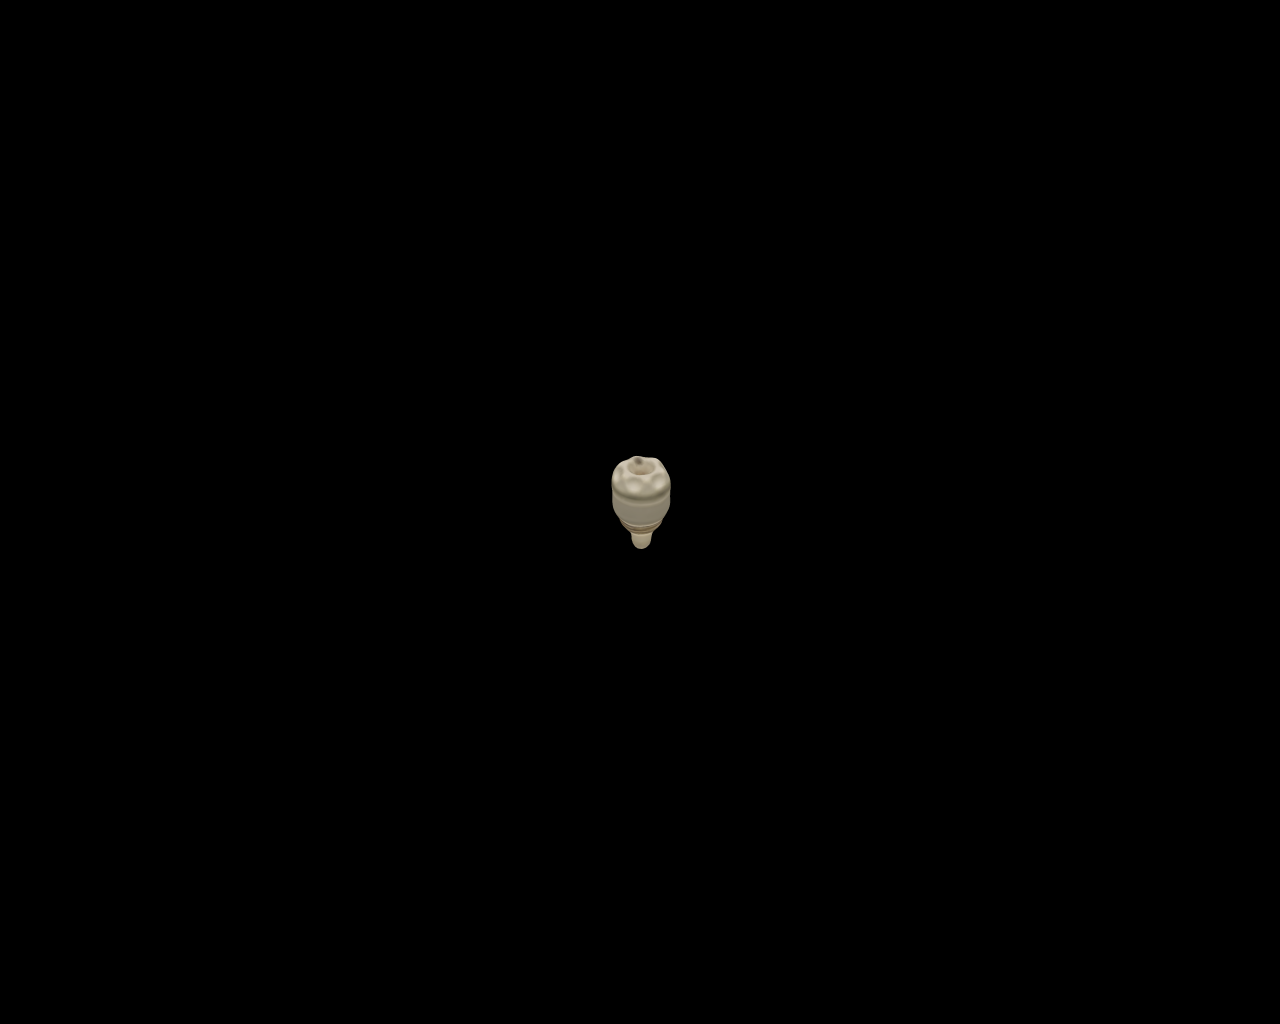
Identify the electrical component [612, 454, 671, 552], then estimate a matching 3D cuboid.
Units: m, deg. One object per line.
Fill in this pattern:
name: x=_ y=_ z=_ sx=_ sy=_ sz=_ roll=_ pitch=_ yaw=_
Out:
electrical component: x=0.001 y=-0.003 z=0.650 sx=0.035 sy=0.061 sz=0.035 roll=0 pitch=37 yaw=0
